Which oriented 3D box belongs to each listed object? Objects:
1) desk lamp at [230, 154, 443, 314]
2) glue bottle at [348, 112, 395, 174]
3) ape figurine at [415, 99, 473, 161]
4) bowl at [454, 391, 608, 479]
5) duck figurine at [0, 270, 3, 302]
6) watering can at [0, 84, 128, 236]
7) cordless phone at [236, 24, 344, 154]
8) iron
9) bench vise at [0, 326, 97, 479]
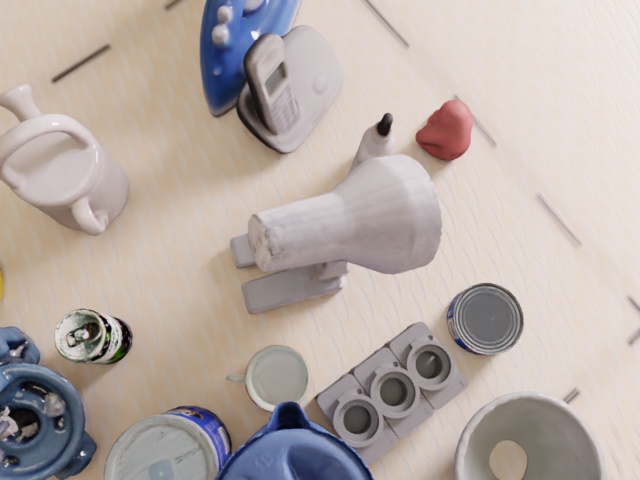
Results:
[{"bbox_3d":[0.006,0.002,0.604,0.203,0.213,0.118,-16,79,-7],"label":"desk lamp"},{"bbox_3d":[0.062,-0.102,0.651,0.037,0.173,0.078,27,77,3],"label":"glue bottle"},{"bbox_3d":[0.159,-0.143,0.708,0.078,0.092,0.076,-20,80,-8],"label":"ape figurine"},{"bbox_3d":[0.221,0.253,0.636,0.167,0.074,0.167,1,78,-4],"label":"bowl"},{"bbox_3d":[-0.411,0.038,0.634,0.077,0.086,0.104,-29,81,-9],"label":"duck figurine"},{"bbox_3d":[-0.287,-0.084,0.613,0.173,0.194,0.101,36,78,4],"label":"watering can"},{"bbox_3d":[-0.034,-0.195,0.659,0.094,0.185,0.148,32,78,4],"label":"cordless phone"},{"bbox_3d":[-0.094,-0.292,0.698,0.118,0.141,0.258,16,77,0],"label":"iron"},{"bbox_3d":[-0.324,0.158,0.545,0.207,0.219,0.121,32,78,4],"label":"bench vise"}]
